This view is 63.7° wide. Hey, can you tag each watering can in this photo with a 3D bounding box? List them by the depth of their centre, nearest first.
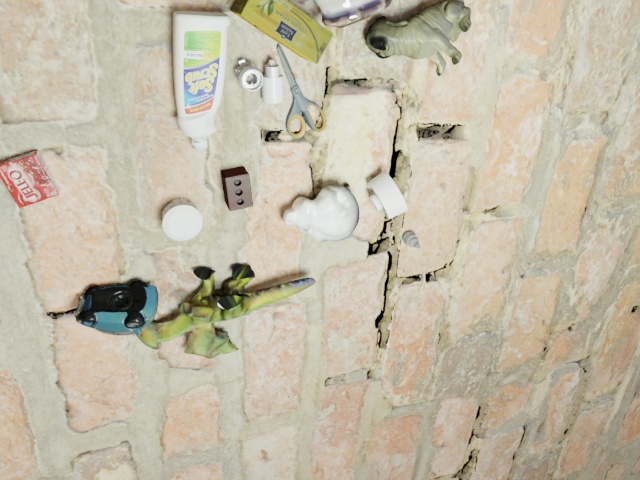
[{"bbox_3d":[0.013,-0.495,0.933,0.350,0.105,0.220,-29,124,-17],"label":"watering can"}]

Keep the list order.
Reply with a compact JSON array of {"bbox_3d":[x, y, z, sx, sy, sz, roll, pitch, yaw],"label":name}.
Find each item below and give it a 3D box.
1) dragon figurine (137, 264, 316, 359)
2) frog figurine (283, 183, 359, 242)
[{"bbox_3d":[-0.222,0.184,1.202,0.411,0.125,0.237,0,133,-21],"label":"dragon figurine"},{"bbox_3d":[0.003,-0.058,1.149,0.160,0.125,0.134,-6,138,-33],"label":"frog figurine"}]
